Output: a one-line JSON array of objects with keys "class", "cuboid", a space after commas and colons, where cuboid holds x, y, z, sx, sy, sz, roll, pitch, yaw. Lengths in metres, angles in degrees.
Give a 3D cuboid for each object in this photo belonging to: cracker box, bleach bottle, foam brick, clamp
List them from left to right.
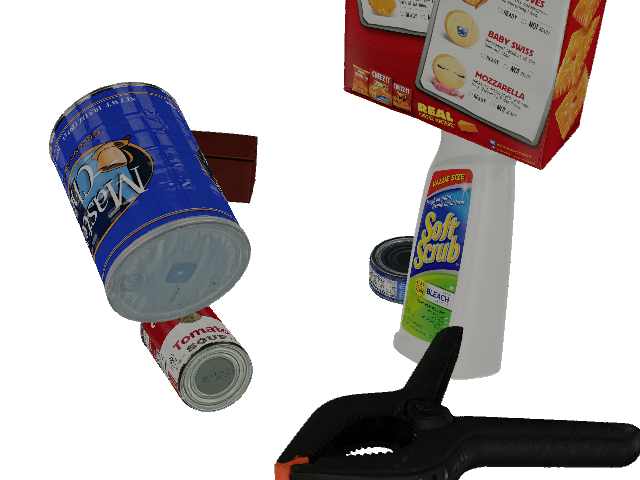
[{"class": "foam brick", "cuboid": [-0.104, -0.075, 1.074, 0.078, 0.051, 0.053, 5, 32, 1]}, {"class": "clamp", "cuboid": [0.058, 0.107, 0.628, 0.209, 0.036, 0.165, -10, 25, -27]}, {"class": "bleach bottle", "cuboid": [0.119, -0.016, 0.902, 0.068, 0.251, 0.103, -4, 15, -30]}, {"class": "cracker box", "cuboid": [0.101, -0.171, 0.697, 0.164, 0.214, 0.072, 26, 49, 25]}]

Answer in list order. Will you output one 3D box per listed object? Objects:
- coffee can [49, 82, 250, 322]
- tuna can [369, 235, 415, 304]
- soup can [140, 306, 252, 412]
[{"class": "coffee can", "cuboid": [-0.123, -0.028, 0.755, 0.102, 0.140, 0.103, -20, -34, -14]}, {"class": "tuna can", "cuboid": [0.094, 0.030, 1.125, 0.086, 0.034, 0.086, -1, 31, 1]}, {"class": "soup can", "cuboid": [-0.109, 0.095, 0.924, 0.068, 0.068, 0.102, 0, 23, -28]}]
